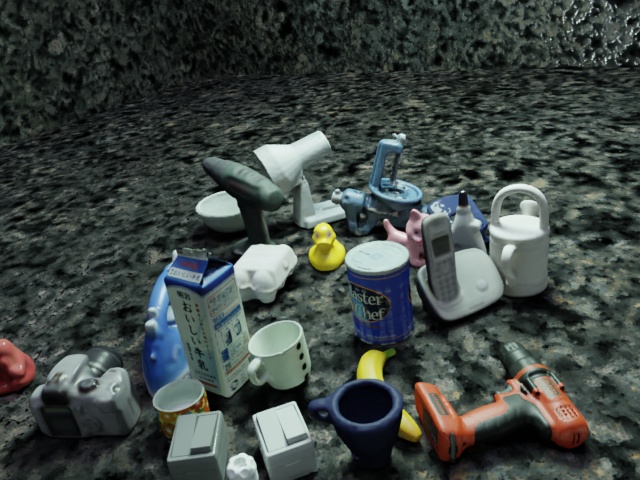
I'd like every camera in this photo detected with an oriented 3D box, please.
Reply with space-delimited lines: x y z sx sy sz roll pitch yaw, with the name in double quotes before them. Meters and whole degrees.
"camera" -0.339 0.214 0.860 0.143 0.101 0.137 -4 27 9

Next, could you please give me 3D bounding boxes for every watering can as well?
"watering can" 0.347 -0.011 1.002 0.100 0.194 0.173 -3 27 11

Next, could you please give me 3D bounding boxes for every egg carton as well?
"egg carton" -0.110 0.063 1.130 0.107 0.069 0.150 1 28 18

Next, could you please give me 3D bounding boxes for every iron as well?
"iron" -0.251 0.131 0.954 0.118 0.142 0.258 -7 26 3

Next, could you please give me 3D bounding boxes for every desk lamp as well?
"desk lamp" -0.042 -0.141 1.356 0.203 0.214 0.117 -16 27 -16

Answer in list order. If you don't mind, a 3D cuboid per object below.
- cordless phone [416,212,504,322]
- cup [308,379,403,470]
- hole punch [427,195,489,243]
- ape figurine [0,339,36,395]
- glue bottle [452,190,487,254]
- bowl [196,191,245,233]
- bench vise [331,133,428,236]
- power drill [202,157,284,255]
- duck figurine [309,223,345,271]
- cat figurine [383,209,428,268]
"cordless phone" 0.231 0.033 0.958 0.148 0.185 0.093 -20 29 -23
"cup" 0.047 0.235 0.710 0.117 0.095 0.092 -2 27 12
"hole punch" 0.288 -0.036 1.188 0.109 0.091 0.101 -16 27 -15
"ape figurine" -0.514 0.204 0.940 0.077 0.092 0.076 11 33 34
"glue bottle" 0.265 -0.010 1.049 0.078 0.173 0.037 5 30 26
"bowl" -0.215 -0.063 1.406 0.167 0.075 0.167 -7 26 4
"bench vise" 0.129 -0.117 1.250 0.207 0.220 0.121 -11 27 -6
"power drill" -0.165 -0.069 1.253 0.228 0.209 0.076 16 36 40
"duck figurine" 0.011 0.004 1.193 0.077 0.086 0.104 -5 27 6
"cat figurine" 0.183 -0.013 1.142 0.127 0.118 0.067 8 31 30
